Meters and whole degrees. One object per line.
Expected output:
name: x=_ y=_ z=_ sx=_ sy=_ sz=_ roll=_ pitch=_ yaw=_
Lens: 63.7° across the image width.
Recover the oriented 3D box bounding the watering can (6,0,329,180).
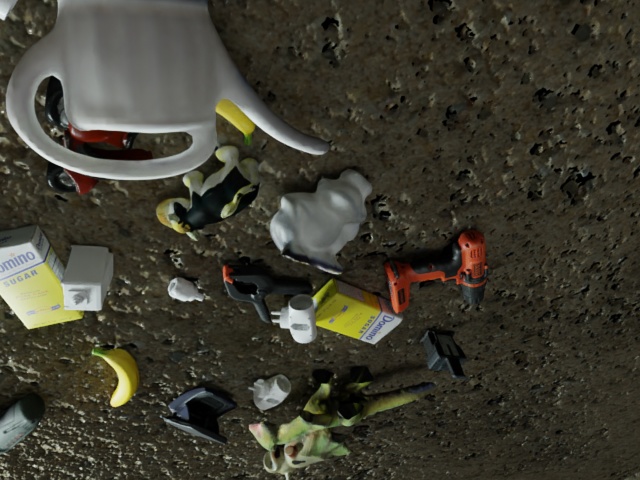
watering can: x=-0.152 y=-0.181 z=0.570 sx=0.348 sy=0.105 sz=0.221 roll=-6 pitch=108 yaw=-21

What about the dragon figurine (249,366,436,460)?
dragon figurine: x=0.048 y=0.412 z=1.169 sx=0.410 sy=0.125 sz=0.237 roll=2 pitch=128 yaw=-12

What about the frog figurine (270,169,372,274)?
frog figurine: x=0.002 y=-0.040 z=0.792 sx=0.137 sy=0.123 sz=0.160 roll=22 pitch=87 yaw=-20
